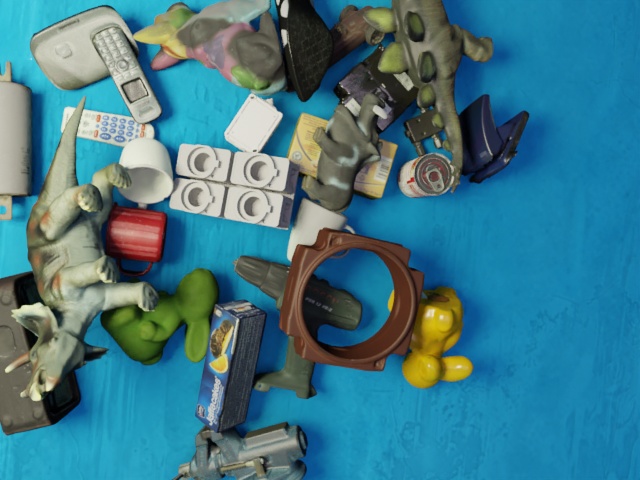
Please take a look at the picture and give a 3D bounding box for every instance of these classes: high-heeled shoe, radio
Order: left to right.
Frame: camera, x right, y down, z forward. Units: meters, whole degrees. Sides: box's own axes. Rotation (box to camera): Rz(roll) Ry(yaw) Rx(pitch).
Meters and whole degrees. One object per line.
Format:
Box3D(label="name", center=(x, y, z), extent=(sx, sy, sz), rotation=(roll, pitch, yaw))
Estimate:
Box3D(label="radio", center=(-0.443, 0.165, 0.811), extent=(0.073, 0.131, 0.229), rotation=(-15, 94, -5))
Box3D(label="high-heeled shoe", center=(-0.046, -0.337, 0.850), extent=(0.086, 0.145, 0.248), rotation=(5, 93, -31))

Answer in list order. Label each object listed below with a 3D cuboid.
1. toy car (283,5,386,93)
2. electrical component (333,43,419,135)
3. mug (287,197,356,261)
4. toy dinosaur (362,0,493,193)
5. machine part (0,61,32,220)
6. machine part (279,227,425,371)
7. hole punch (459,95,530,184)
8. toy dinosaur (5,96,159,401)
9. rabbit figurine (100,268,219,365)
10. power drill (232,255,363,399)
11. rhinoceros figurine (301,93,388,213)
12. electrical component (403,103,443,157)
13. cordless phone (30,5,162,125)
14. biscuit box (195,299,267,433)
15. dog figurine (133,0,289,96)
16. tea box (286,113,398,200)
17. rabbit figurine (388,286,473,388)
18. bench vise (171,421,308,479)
Box3D(label="toy car", center=(0.015, -0.315, 0.881), extent=(0.202, 0.053, 0.089), rotation=(-36, 59, -5))
Box3D(label="electrical component", center=(0.090, -0.244, 0.910), extent=(0.134, 0.058, 0.115), rotation=(-42, 94, -5))
Box3D(label="mug", center=(-0.002, -0.003, 0.899), extent=(0.109, 0.081, 0.107), rotation=(26, 98, -12))
Box3D(label="toy dinosaur", center=(0.172, -0.308, 0.855), extent=(0.198, 0.105, 0.471), rotation=(-17, 86, -38))
Box3D(label="machine part", center=(-0.484, -0.151, 0.823), extent=(0.079, 0.079, 0.243), rotation=(0, 91, -8))
Box3D(label="machine part", center=(0.048, 0.092, 0.829), extent=(0.201, 0.087, 0.201), rotation=(13, 91, -14))
Box3D(label="hole punch", center=(0.275, -0.169, 0.905), extent=(0.092, 0.142, 0.116), rotation=(25, 75, -10))
Box3D(label="toy dinosaur", center=(-0.350, 0.014, 0.747), extent=(0.192, 0.131, 0.405), rotation=(-21, 70, 15))
Box3D(label="rabbit figurine", center=(-0.230, 0.119, 0.844), extent=(0.170, 0.121, 0.159), rotation=(-29, 102, -3))
Box3D(label="power drill", center=(-0.056, 0.148, 0.897), extent=(0.232, 0.086, 0.207), rotation=(15, 82, -10))
Box3D(label="rhinoceros figurine", center=(0.041, -0.137, 0.829), extent=(0.112, 0.073, 0.190), rotation=(21, 90, -7))
Box3D(label="electrical component", center=(0.179, -0.197, 0.941), extent=(0.063, 0.021, 0.094), rotation=(-23, 95, -6))
Box3D(label="cordless phone", center=(-0.341, -0.253, 0.840), extent=(0.147, 0.089, 0.184), rotation=(-27, 99, -7))
Box3D(label="biscuit box", center=(-0.141, 0.198, 0.842), extent=(0.063, 0.059, 0.202), rotation=(-4, 112, -50))
Box3D(label="dog figurine", center=(-0.169, -0.295, 0.835), extent=(0.219, 0.108, 0.191), rotation=(-12, 70, 2))
Box3D(label="tea box", center=(0.032, -0.137, 0.899), extent=(0.170, 0.068, 0.098), rotation=(19, 89, -7))
Box3D(label="rabbit figurine", center=(0.190, 0.177, 0.904), extent=(0.122, 0.162, 0.173), rotation=(4, 109, -20))
Box3D(label="bench vise", center=(-0.112, 0.406, 0.873), extent=(0.224, 0.129, 0.240), rotation=(-17, 90, -5))
